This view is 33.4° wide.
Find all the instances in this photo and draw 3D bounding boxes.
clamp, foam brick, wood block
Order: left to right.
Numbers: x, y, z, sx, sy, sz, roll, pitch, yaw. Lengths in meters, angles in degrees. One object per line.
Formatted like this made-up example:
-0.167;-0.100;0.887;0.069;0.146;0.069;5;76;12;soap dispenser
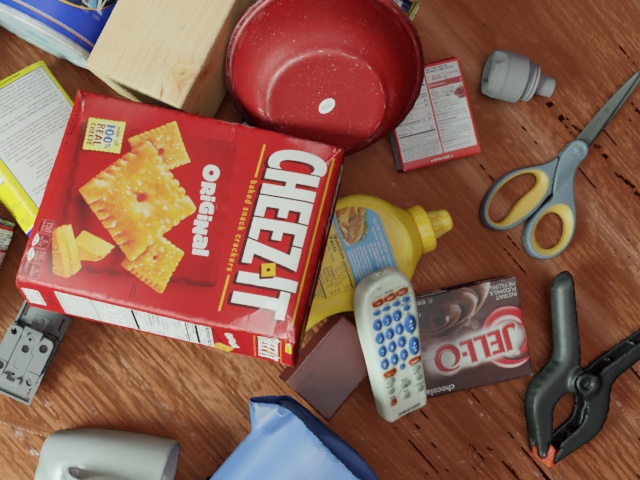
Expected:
-0.095;-0.205;0.875;0.091;0.090;0.206;25;87;10;wood block
0.010;0.108;0.920;0.053;0.051;0.078;43;85;-5;foam brick
0.225;0.115;0.955;0.120;0.039;0.171;33;86;-7;clamp

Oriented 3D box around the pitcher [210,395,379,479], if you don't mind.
-0.053;0.259;0.854;0.243;0.145;0.149;-47;56;-1;pitcher

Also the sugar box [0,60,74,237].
-0.216;-0.052;0.878;0.093;0.048;0.176;-38;98;-32;sugar box

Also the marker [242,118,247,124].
-0.061;-0.121;0.925;0.020;0.020;0.121;-5;91;-8;marker

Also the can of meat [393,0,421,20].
0.029;-0.188;0.897;0.084;0.102;0.057;30;86;-5;can of meat

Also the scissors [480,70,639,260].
0.237;-0.060;0.968;0.201;0.016;0.096;-34;96;-6;scissors

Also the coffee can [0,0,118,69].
-0.198;-0.225;0.864;0.102;0.103;0.140;27;86;-7;coffee can

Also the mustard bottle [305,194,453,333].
0.020;0.015;0.880;0.191;0.058;0.096;-20;94;-8;mustard bottle

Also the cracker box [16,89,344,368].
-0.102;-0.011;0.812;0.214;0.072;0.164;12;69;4;cracker box

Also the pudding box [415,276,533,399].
0.125;0.085;0.941;0.113;0.039;0.090;-11;93;-7;pudding box

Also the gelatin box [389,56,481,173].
0.095;-0.111;0.941;0.073;0.030;0.089;-15;94;-7;gelatin box

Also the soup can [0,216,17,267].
-0.297;0.023;0.869;0.068;0.068;0.102;20;88;-8;soup can

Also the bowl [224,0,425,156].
0.004;-0.121;0.839;0.162;0.055;0.162;0;128;0;bowl
